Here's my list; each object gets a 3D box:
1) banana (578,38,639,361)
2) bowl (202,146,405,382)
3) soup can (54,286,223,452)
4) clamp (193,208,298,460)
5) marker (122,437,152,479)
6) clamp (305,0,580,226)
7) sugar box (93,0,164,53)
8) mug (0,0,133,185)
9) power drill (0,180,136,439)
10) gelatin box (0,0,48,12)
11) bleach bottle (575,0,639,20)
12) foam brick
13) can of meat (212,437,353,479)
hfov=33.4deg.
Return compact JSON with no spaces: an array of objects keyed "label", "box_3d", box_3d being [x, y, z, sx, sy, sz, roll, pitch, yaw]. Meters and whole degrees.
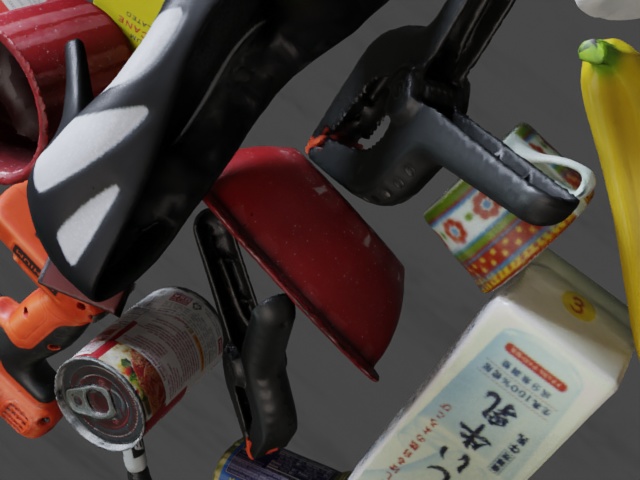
[{"label":"banana","box_3d":[0.154,-0.018,0.516,0.037,0.069,0.198,1,125,40]},{"label":"bowl","box_3d":[-0.004,0.001,0.588,0.055,0.162,0.162,-42,91,0]},{"label":"soup can","box_3d":[-0.115,0.081,0.697,0.069,0.102,0.068,13,120,23]},{"label":"clamp","box_3d":[-0.038,0.074,0.663,0.120,0.039,0.171,-130,25,-61]},{"label":"marker","box_3d":[-0.143,0.144,0.799,0.020,0.020,0.121,6,118,27]},{"label":"clamp","box_3d":[0.057,-0.080,0.521,0.210,0.036,0.164,-9,70,61]},{"label":"sugar box","box_3d":[-0.087,-0.112,0.615,0.093,0.048,0.176,33,125,12]},{"label":"mug","box_3d":[-0.150,-0.077,0.591,0.093,0.081,0.117,-32,92,41]},{"label":"power drill","box_3d":[-0.229,0.039,0.770,0.184,0.057,0.188,43,130,-2]},{"label":"gelatin box","box_3d":[-0.165,-0.177,0.623,0.089,0.030,0.073,-33,100,23]},{"label":"bleach bottle","box_3d":[0.113,-0.219,0.400,0.103,0.067,0.251,-21,81,39]},{"label":"foam brick","box_3d":[-0.136,0.003,0.671,0.051,0.053,0.078,22,82,-3]},{"label":"can of meat","box_3d":[-0.027,0.193,0.737,0.084,0.057,0.102,18,122,23]}]
